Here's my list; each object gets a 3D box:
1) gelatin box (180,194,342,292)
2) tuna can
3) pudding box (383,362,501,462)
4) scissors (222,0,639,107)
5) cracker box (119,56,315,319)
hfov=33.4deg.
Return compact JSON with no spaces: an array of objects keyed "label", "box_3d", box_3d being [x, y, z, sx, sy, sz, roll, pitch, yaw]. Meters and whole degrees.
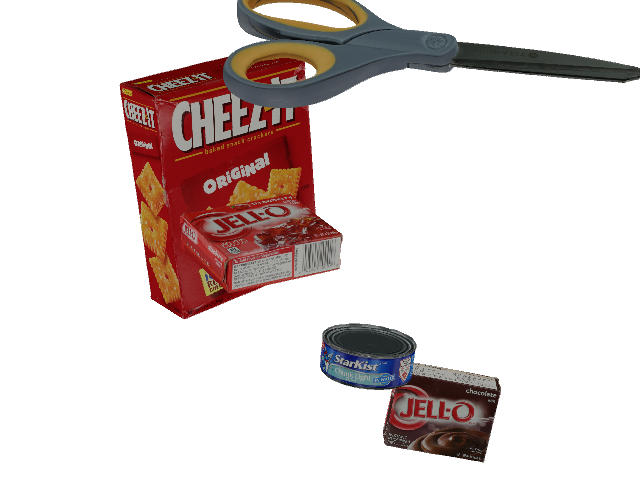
[{"label":"gelatin box","box_3d":[-0.041,0.000,0.725,0.089,0.030,0.073,-11,30,-28]},{"label":"tuna can","box_3d":[0.042,0.105,0.967,0.086,0.034,0.086,6,14,-2]},{"label":"pudding box","box_3d":[0.131,0.184,1.154,0.113,0.090,0.039,9,21,-1]},{"label":"scissors","box_3d":[0.041,-0.081,0.510,0.202,0.016,0.096,20,52,20]},{"label":"cracker box","box_3d":[-0.086,-0.055,0.993,0.163,0.214,0.072,-21,30,-33]}]
